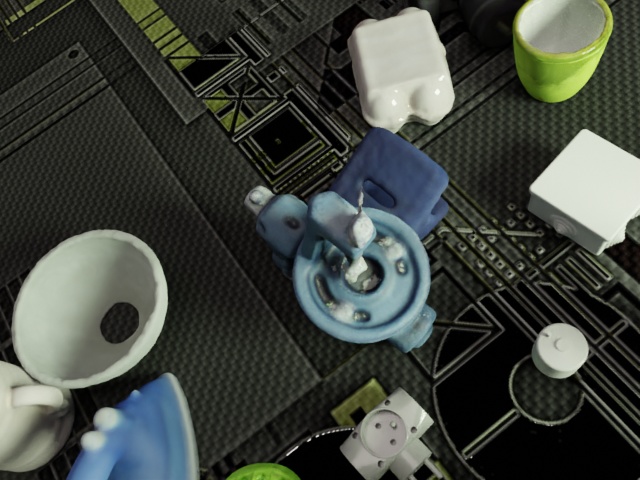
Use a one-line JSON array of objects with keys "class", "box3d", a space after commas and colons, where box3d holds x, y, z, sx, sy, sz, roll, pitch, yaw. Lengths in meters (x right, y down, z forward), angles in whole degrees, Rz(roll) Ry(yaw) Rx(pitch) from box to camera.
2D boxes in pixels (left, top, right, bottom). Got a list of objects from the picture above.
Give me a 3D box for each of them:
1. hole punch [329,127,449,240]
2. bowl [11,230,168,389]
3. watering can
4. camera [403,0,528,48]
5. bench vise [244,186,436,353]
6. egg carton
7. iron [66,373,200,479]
[{"class": "hole punch", "box3d": [0.068, -0.043, 0.582, 0.101, 0.091, 0.108, -45, 65, -9]}, {"class": "bowl", "box3d": [-0.228, 0.077, 0.604, 0.167, 0.075, 0.167, -5, 66, 11]}, {"class": "watering can", "box3d": [-0.332, 0.159, 0.524, 0.173, 0.194, 0.100, -33, 63, -3]}, {"class": "camera", "box3d": [0.175, -0.295, 0.665, 0.143, 0.101, 0.136, -16, 64, 5]}, {"class": "bench vise", "box3d": [0.000, 0.012, 0.501, 0.207, 0.220, 0.121, 17, 71, 19]}, {"class": "egg carton", "box3d": [0.092, -0.194, 0.656, 0.107, 0.069, 0.150, -13, 64, 7]}, {"class": "iron", "box3d": [-0.181, 0.231, 0.488, 0.118, 0.142, 0.258, -1, 66, 12]}]
